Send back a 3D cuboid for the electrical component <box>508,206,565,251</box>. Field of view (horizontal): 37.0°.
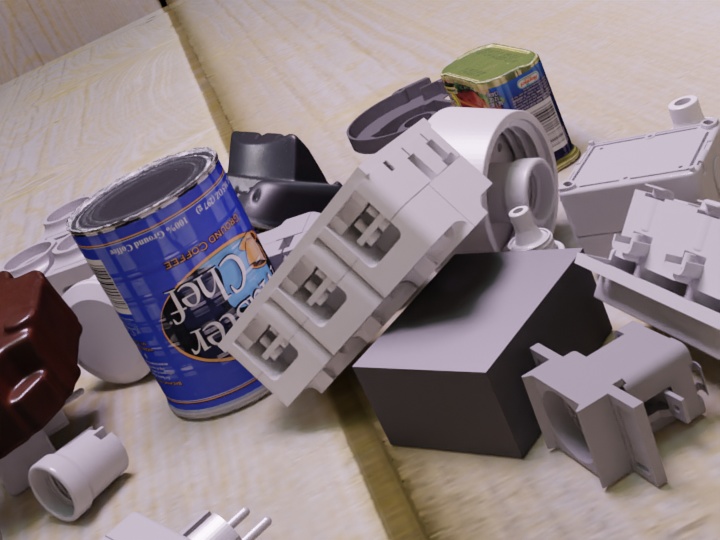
[{"bbox_3d":[0.100,-0.007,0.608,0.035,0.061,0.035,-21,23,10],"label":"electrical component"}]

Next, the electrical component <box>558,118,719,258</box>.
[{"bbox_3d":[0.161,-0.039,0.614,0.096,0.061,0.061,-7,29,37],"label":"electrical component"}]

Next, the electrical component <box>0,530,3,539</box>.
[{"bbox_3d":[-0.214,0.154,0.573,0.047,0.065,0.076,-22,23,7],"label":"electrical component"}]

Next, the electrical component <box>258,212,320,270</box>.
[{"bbox_3d":[-0.039,-0.005,0.755,0.089,0.050,0.055,-17,25,19],"label":"electrical component"}]

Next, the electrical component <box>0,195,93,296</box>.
[{"bbox_3d":[-0.246,-0.018,0.979,0.105,0.060,0.186,-18,24,16],"label":"electrical component"}]

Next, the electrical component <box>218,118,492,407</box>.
[{"bbox_3d":[0.000,0.000,0.599,0.150,0.062,0.089,-49,-4,35],"label":"electrical component"}]

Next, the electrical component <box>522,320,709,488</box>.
[{"bbox_3d":[0.116,0.057,0.482,0.064,0.042,0.081,-28,23,-15],"label":"electrical component"}]

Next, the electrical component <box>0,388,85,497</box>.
[{"bbox_3d":[-0.220,0.097,0.717,0.076,0.047,0.083,-33,29,-21],"label":"electrical component"}]

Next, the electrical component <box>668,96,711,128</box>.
[{"bbox_3d":[0.202,-0.073,0.645,0.048,0.062,0.048,-21,23,10],"label":"electrical component"}]

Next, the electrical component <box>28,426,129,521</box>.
[{"bbox_3d":[-0.165,0.119,0.636,0.040,0.040,0.046,-5,24,39],"label":"electrical component"}]

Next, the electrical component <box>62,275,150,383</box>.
[{"bbox_3d":[-0.171,0.036,0.766,0.080,0.080,0.051,-13,21,27],"label":"electrical component"}]

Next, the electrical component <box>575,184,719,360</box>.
[{"bbox_3d":[0.169,0.003,0.498,0.079,0.063,0.121,11,11,-24],"label":"electrical component"}]

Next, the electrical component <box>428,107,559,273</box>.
[{"bbox_3d":[0.084,-0.047,0.658,0.060,0.108,0.108,2,34,36],"label":"electrical component"}]

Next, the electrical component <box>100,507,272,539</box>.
[{"bbox_3d":[-0.073,0.137,0.493,0.076,0.047,0.083,-39,27,-30],"label":"electrical component"}]
